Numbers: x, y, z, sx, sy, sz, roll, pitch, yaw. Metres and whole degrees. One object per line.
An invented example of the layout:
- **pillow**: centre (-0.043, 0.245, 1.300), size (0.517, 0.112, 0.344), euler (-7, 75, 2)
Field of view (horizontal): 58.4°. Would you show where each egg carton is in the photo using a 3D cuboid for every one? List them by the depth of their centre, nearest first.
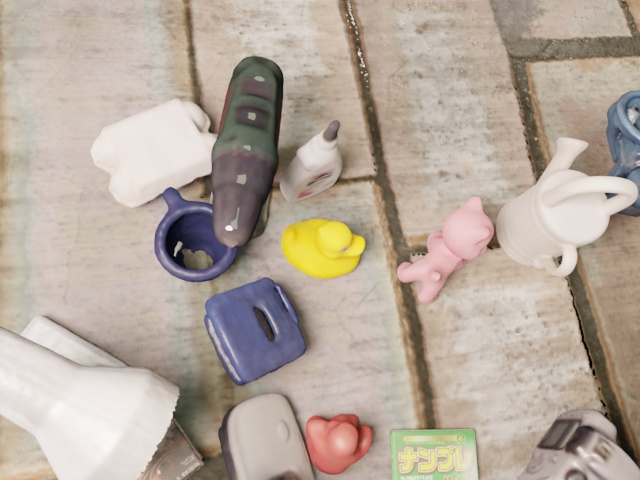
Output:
- **egg carton**: centre (-0.196, -0.107, 0.705), size (0.150, 0.069, 0.107), euler (-29, 81, -18)

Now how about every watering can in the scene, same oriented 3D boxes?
- **watering can**: centre (0.310, -0.045, 0.726), size (0.101, 0.194, 0.173), euler (-12, 76, -15)

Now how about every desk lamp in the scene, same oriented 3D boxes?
- **desk lamp**: centre (-0.238, 0.150, 0.541), size (0.203, 0.213, 0.118), euler (30, 70, -1)

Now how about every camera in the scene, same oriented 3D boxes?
- **camera**: centre (0.328, 0.294, 0.676), size (0.137, 0.100, 0.143), euler (43, 70, 3)

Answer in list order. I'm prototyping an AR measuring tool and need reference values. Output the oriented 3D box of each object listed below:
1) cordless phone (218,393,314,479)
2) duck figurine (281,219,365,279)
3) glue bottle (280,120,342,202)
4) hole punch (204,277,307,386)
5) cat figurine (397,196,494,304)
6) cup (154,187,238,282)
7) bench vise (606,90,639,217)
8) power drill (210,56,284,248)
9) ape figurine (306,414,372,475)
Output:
- **cordless phone**: centre (-0.045, 0.230, 0.573), size (0.094, 0.185, 0.147), euler (-18, 78, -16)
- **duck figurine**: centre (0.006, 0.003, 0.705), size (0.104, 0.086, 0.077), euler (14, 71, -7)
- **glue bottle**: centre (-0.001, -0.098, 0.688), size (0.078, 0.173, 0.037), euler (-28, 80, -18)
- **hole punch**: centre (-0.073, 0.100, 0.656), size (0.101, 0.091, 0.108), euler (-26, 80, -18)
- **cat figurine**: centre (0.168, 0.010, 0.720), size (0.067, 0.117, 0.128), euler (41, 70, 3)
- **cup**: centre (-0.150, 0.002, 0.668), size (0.092, 0.095, 0.117), euler (-29, 81, -18)
- **bench vise**: centre (0.479, -0.134, 0.774), size (0.121, 0.219, 0.207), euler (-5, 74, -13)
- **power drill**: centre (-0.085, -0.076, 0.644), size (0.076, 0.208, 0.229), euler (8, 72, -9)
- **ape figurine**: centre (0.021, 0.223, 0.638), size (0.078, 0.092, 0.076), euler (32, 70, -1)
